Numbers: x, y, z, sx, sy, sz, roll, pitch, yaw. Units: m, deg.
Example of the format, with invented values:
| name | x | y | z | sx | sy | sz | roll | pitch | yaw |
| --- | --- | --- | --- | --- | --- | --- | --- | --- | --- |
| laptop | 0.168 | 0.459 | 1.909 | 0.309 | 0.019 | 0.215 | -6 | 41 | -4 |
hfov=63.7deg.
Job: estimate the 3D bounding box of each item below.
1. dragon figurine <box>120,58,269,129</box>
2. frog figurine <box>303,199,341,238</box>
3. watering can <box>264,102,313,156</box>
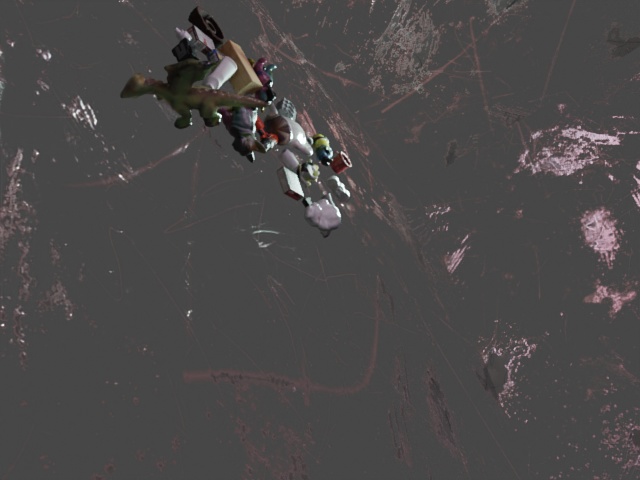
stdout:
| name | x | y | z | sx | sy | sz | roll | pitch | yaw |
| --- | --- | --- | --- | --- | --- | --- | --- | --- | --- |
| dragon figurine | -0.327 | -0.411 | 1.408 | 0.240 | 0.411 | 0.123 | 137 | -59 | -71 |
| frog figurine | 0.006 | -0.098 | 1.955 | 0.156 | 0.122 | 0.140 | 51 | 37 | -51 |
| watering can | -0.163 | -0.481 | 2.169 | 0.351 | 0.103 | 0.224 | 50 | 18 | 18 |
